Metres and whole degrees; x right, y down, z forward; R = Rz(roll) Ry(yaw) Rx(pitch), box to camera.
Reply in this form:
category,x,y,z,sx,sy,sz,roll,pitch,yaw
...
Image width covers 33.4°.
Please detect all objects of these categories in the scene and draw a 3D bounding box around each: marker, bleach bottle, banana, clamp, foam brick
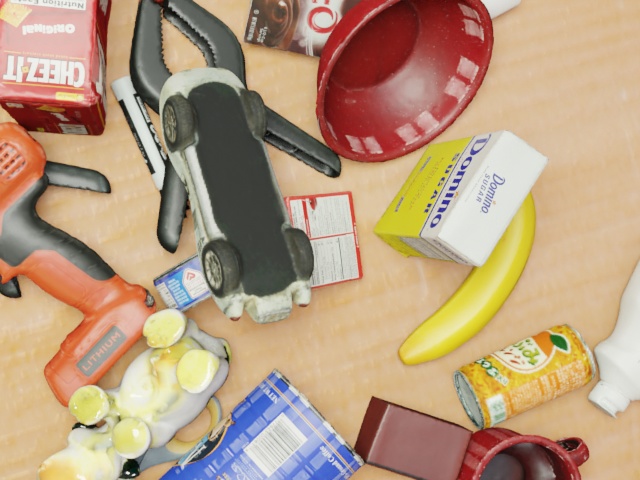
category,x,y,z,sx,sy,sz,roll,pitch,yaw
marker,-0.134,-0.072,0.850,0.020,0.020,0.121,-24,93,-10
bleach bottle,0.306,0.038,0.906,0.102,0.068,0.251,38,85,-7
banana,0.133,0.023,0.890,0.070,0.037,0.198,23,84,9
clamp,-0.097,-0.103,0.841,0.164,0.036,0.210,-33,94,-22
clamp,-0.261,-0.039,0.818,0.171,0.039,0.120,32,80,-9
foam brick,0.074,0.164,0.867,0.078,0.053,0.051,20,86,-11

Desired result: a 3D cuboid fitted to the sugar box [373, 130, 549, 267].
category,x,y,z,sx,sy,sz,roll,pitch,yaw
sugar box,0.101,-0.031,0.811,0.048,0.176,0.093,34,84,-8

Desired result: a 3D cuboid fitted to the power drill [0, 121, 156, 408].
category,x,y,z,sx,sy,sz,roll,pitch,yaw
power drill,-0.229,0.036,0.785,0.184,0.057,0.187,-45,108,-3

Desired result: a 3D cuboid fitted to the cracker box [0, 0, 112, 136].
category,x,y,z,sx,sy,sz,roll,pitch,yaw
cracker box,-0.182,-0.191,0.770,0.072,0.164,0.214,4,88,-8

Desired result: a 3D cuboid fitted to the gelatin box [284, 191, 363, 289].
category,x,y,z,sx,sy,sz,roll,pitch,yaw
gelatin box,-0.006,0.001,0.843,0.089,0.030,0.073,-9,91,-53

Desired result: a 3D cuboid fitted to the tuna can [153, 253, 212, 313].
category,x,y,z,sx,sy,sz,roll,pitch,yaw
tuna can,-0.085,0.024,0.824,0.086,0.086,0.034,-31,93,-9

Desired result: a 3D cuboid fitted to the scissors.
category,x,y,z,sx,sy,sz,roll,pitch,yaw
scissors,-0.141,0.192,0.847,0.096,0.016,0.202,16,87,-10

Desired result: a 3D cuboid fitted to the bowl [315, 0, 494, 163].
category,x,y,z,sx,sy,sz,roll,pitch,yaw
bowl,0.056,-0.141,0.841,0.162,0.162,0.055,-30,52,-9

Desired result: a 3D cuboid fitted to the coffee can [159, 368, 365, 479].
category,x,y,z,sx,sy,sz,roll,pitch,yaw
coffee can,-0.051,0.183,0.819,0.140,0.103,0.103,-43,96,-8

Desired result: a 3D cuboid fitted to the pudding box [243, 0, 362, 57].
category,x,y,z,sx,sy,sz,roll,pitch,yaw
pudding box,-0.006,-0.201,0.835,0.090,0.039,0.114,10,130,-9

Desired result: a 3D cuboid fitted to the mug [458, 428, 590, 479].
category,x,y,z,sx,sy,sz,roll,pitch,yaw
mug,0.164,0.192,0.868,0.117,0.081,0.093,-30,94,-9
